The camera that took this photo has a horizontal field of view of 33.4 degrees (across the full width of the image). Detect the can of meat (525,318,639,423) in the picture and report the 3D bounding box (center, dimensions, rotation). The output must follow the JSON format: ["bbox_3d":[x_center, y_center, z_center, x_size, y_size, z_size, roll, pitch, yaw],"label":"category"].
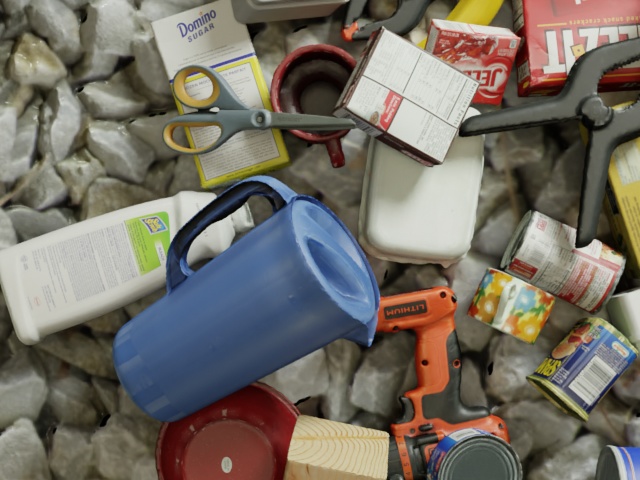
[{"bbox_3d":[0.253,0.123,1.028,0.057,0.102,0.084,41,87,2],"label":"can of meat"}]

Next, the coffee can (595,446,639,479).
[{"bbox_3d":[0.345,0.251,1.021,0.140,0.103,0.103,2,88,1],"label":"coffee can"}]

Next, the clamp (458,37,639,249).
[{"bbox_3d":[0.259,-0.106,1.000,0.210,0.036,0.164,-38,85,3],"label":"clamp"}]

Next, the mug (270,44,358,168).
[{"bbox_3d":[0.003,-0.127,1.050,0.093,0.081,0.117,-19,88,1],"label":"mug"}]

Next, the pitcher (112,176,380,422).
[{"bbox_3d":[-0.080,0.063,0.996,0.243,0.144,0.149,-32,48,21],"label":"pitcher"}]

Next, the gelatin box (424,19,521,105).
[{"bbox_3d":[0.144,-0.173,1.045,0.089,0.030,0.073,3,121,-18],"label":"gelatin box"}]

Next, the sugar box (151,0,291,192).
[{"bbox_3d":[-0.099,-0.146,1.072,0.093,0.048,0.176,-17,85,1],"label":"sugar box"}]

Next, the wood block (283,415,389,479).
[{"bbox_3d":[0.000,0.282,1.003,0.091,0.090,0.206,11,108,2],"label":"wood block"}]

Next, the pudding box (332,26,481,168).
[{"bbox_3d":[0.082,-0.133,0.998,0.113,0.039,0.090,28,82,-14],"label":"pudding box"}]

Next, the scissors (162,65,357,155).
[{"bbox_3d":[-0.064,-0.132,1.010,0.202,0.016,0.096,-11,88,24],"label":"scissors"}]

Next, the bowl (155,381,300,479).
[{"bbox_3d":[-0.087,0.219,1.056,0.162,0.055,0.162,0,88,2],"label":"bowl"}]

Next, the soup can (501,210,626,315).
[{"bbox_3d":[0.238,0.022,1.047,0.102,0.068,0.068,26,89,2],"label":"soup can"}]

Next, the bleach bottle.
[{"bbox_3d":[-0.186,0.019,1.061,0.251,0.068,0.102,-17,89,-1],"label":"bleach bottle"}]

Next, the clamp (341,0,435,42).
[{"bbox_3d":[0.084,-0.269,1.073,0.171,0.039,0.120,-32,90,-2],"label":"clamp"}]

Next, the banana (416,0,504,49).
[{"bbox_3d":[0.129,-0.212,1.056,0.198,0.069,0.037,-42,51,9],"label":"banana"}]

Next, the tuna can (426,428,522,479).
[{"bbox_3d":[0.144,0.222,1.005,0.086,0.034,0.086,-1,94,-16],"label":"tuna can"}]

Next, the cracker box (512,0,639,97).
[{"bbox_3d":[0.274,-0.256,1.052,0.164,0.072,0.214,-4,89,1],"label":"cracker box"}]

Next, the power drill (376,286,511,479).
[{"bbox_3d":[0.082,0.147,1.054,0.184,0.057,0.187,-12,91,-2],"label":"power drill"}]
